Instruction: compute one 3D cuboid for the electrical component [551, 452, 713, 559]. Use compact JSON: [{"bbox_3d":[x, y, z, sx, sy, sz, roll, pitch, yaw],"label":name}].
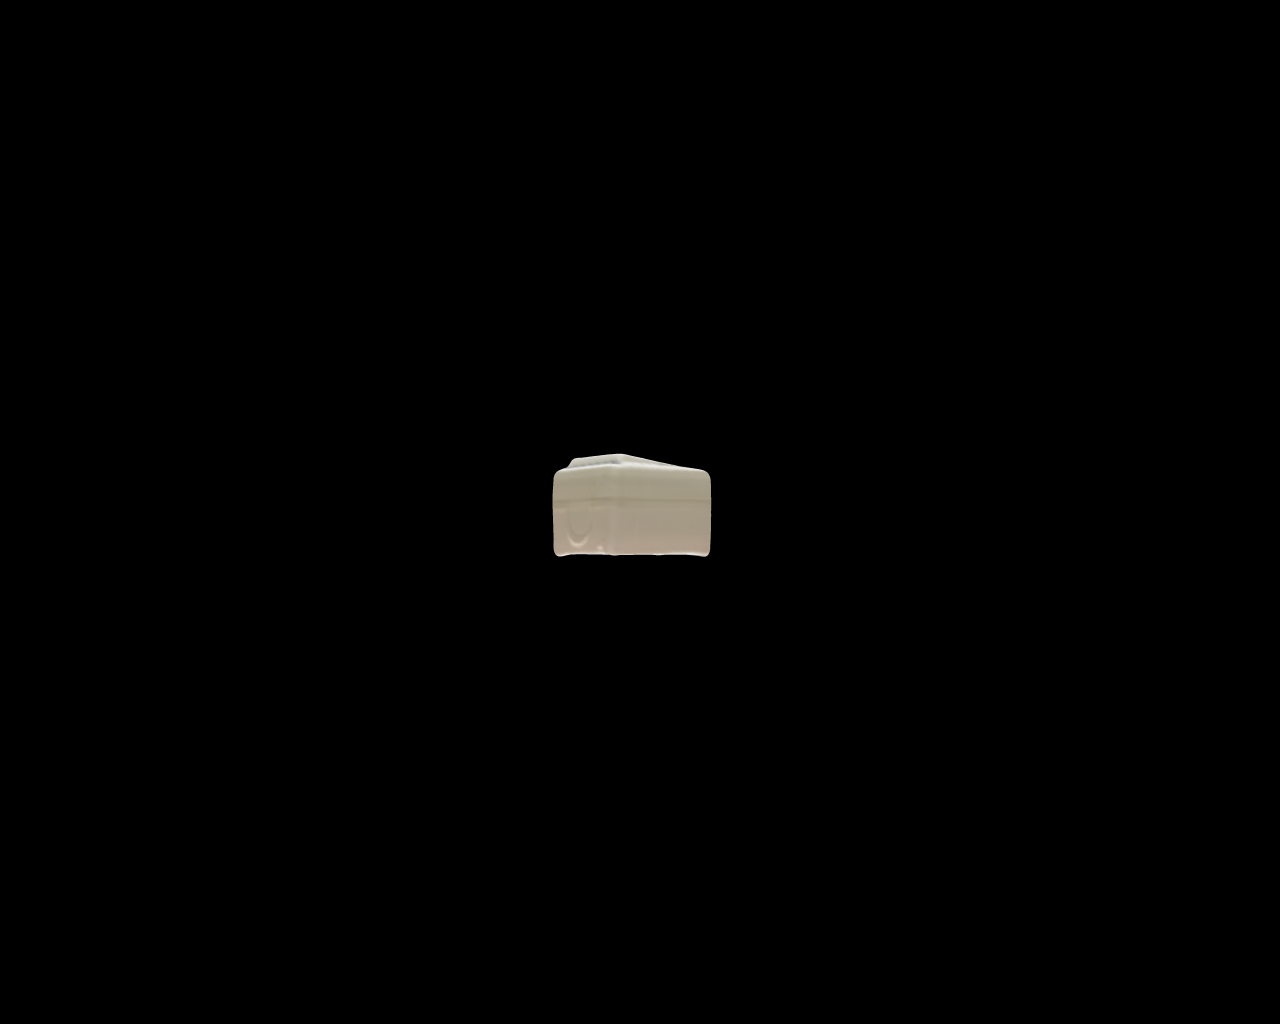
[{"bbox_3d":[0.001,-0.003,0.650,0.096,0.061,0.061,2,-3,-40],"label":"electrical component"}]
